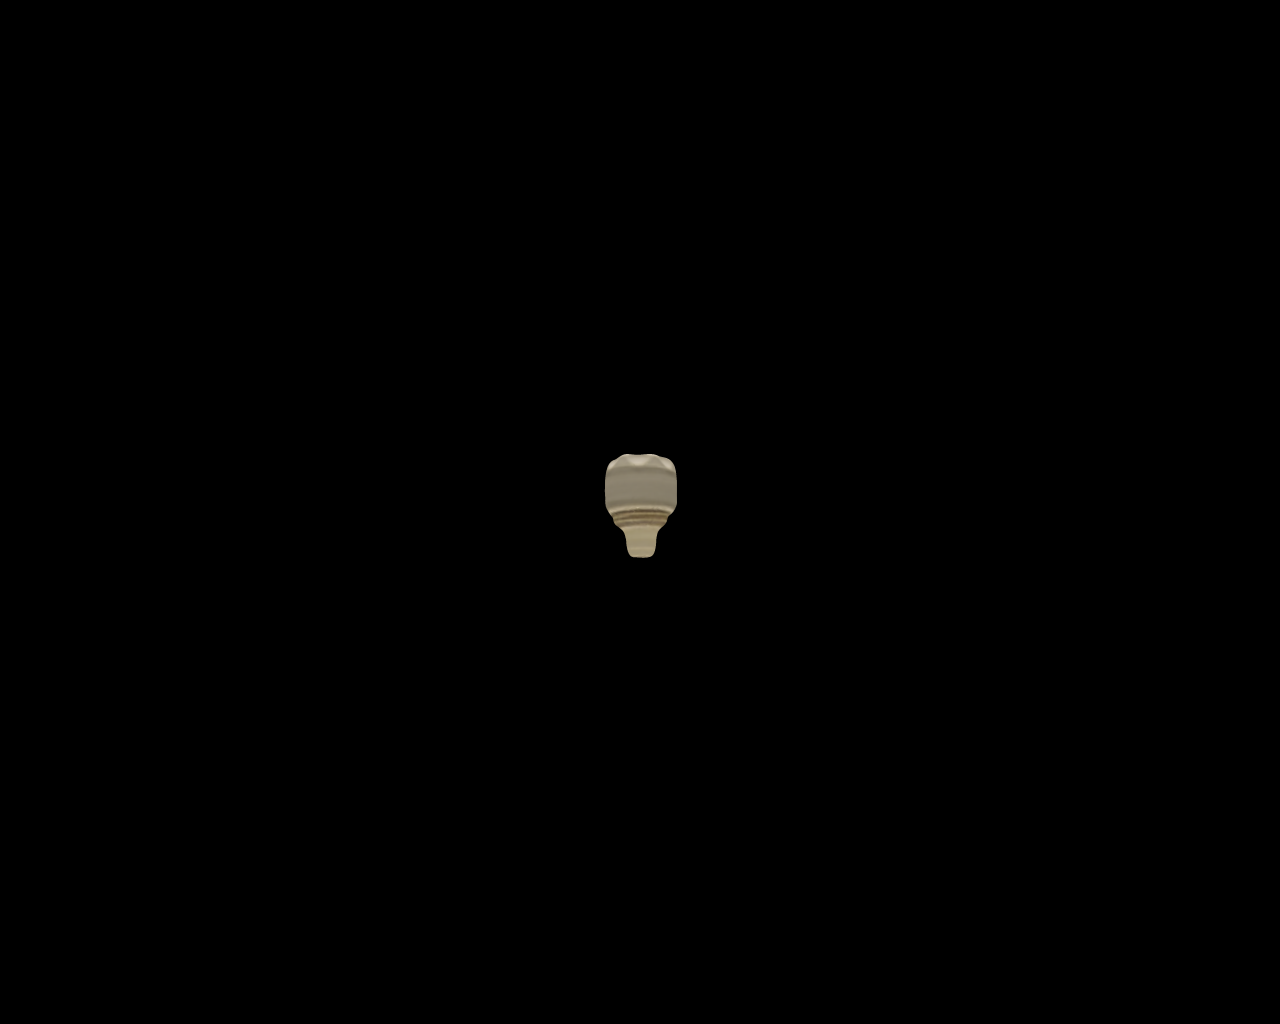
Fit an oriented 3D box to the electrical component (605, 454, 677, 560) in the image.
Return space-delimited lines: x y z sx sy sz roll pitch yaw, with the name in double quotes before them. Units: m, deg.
"electrical component" 0.001 -0.003 0.650 0.043 0.062 0.043 0 -9 0
